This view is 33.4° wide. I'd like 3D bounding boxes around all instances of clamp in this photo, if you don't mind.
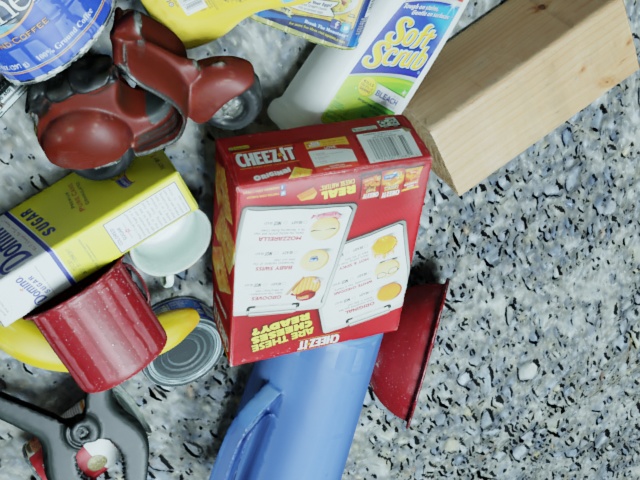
[{"bbox_3d":[-0.206,0.158,0.950,0.164,0.036,0.210,-35,100,-8],"label":"clamp"}]

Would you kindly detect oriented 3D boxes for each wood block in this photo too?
[{"bbox_3d":[0.174,-0.147,0.971,0.206,0.091,0.090,-35,134,-3],"label":"wood block"}]

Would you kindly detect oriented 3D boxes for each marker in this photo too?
[{"bbox_3d":[-0.214,-0.129,0.796,0.121,0.020,0.020,-44,134,5],"label":"marker"}]

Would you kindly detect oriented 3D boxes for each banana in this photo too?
[{"bbox_3d":[-0.200,0.080,0.909,0.197,0.037,0.069,10,88,-23],"label":"banana"}]

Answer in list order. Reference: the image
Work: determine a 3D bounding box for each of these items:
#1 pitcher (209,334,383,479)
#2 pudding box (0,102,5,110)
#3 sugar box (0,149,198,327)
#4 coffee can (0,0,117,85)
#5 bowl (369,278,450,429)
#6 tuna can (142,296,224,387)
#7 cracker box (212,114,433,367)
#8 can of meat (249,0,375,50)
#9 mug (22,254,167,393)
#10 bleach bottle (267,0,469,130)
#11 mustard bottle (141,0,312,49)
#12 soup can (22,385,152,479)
[{"bbox_3d":[-0.026,0.172,1.066,0.145,0.149,0.243,13,115,-9],"label":"pitcher"},{"bbox_3d":[-0.288,-0.080,0.738,0.113,0.039,0.090,-53,140,-10],"label":"pudding box"},{"bbox_3d":[-0.193,-0.013,0.846,0.176,0.093,0.048,-31,127,-8],"label":"sugar box"},{"bbox_3d":[-0.215,-0.185,0.694,0.103,0.103,0.140,-40,135,1],"label":"coffee can"},{"bbox_3d":[0.087,0.110,1.104,0.055,0.162,0.162,15,123,6],"label":"bowl"},{"bbox_3d":[-0.134,0.098,1.010,0.086,0.034,0.086,-16,131,-20],"label":"tuna can"},{"bbox_3d":[-0.006,0.001,0.908,0.164,0.072,0.214,-10,137,-16],"label":"cracker box"},{"bbox_3d":[-0.003,-0.202,0.822,0.102,0.057,0.084,20,120,-3],"label":"can of meat"},{"bbox_3d":[-0.172,0.062,0.861,0.093,0.117,0.081,-22,108,26],"label":"mug"},{"bbox_3d":[0.062,-0.186,0.894,0.102,0.068,0.251,21,108,-38],"label":"bleach bottle"},{"bbox_3d":[-0.038,-0.209,0.755,0.192,0.058,0.096,-17,125,22],"label":"mustard bottle"},{"bbox_3d":[-0.218,0.189,1.005,0.102,0.069,0.068,-38,135,-3],"label":"soup can"}]
